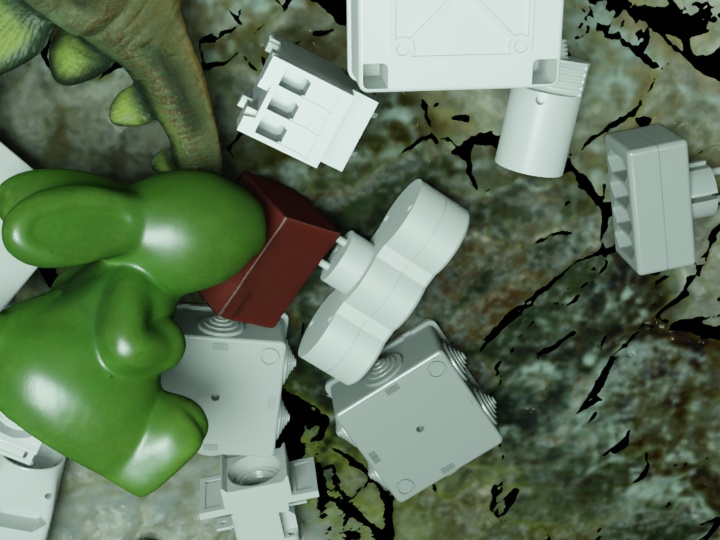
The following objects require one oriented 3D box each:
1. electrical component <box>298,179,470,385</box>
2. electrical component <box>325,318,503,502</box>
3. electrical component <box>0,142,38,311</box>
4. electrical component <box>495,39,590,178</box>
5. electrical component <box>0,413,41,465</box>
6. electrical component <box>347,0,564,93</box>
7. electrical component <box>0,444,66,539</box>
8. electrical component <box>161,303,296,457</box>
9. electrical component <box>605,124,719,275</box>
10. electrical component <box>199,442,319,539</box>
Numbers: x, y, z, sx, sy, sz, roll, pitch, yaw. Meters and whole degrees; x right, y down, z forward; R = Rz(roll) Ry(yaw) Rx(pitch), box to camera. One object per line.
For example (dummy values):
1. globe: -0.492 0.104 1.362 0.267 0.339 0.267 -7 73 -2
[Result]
1. electrical component: 0.000 0.000 0.680 0.074 0.052 0.138 32 104 -13
2. electrical component: 0.037 0.096 0.723 0.100 0.048 0.099 -32 111 6
3. electrical component: -0.229 -0.026 0.627 0.100 0.048 0.099 42 62 -18
4. electrical component: 0.113 -0.102 0.659 0.043 0.043 0.081 7 110 -9
5. electrical component: -0.246 0.060 0.670 0.121 0.063 0.078 25 106 -15
6. electrical component: 0.049 -0.151 0.560 0.109 0.056 0.108 -3 111 -5
7. electrical component: -0.243 0.150 0.715 0.079 0.043 0.077 13 109 -11
8. electrical component: -0.094 0.072 0.700 0.100 0.048 0.099 5 110 -8
9. electrical component: 0.203 -0.049 0.687 0.076 0.047 0.083 -12 112 -2
10. electrical component: -0.067 0.160 0.740 0.081 0.042 0.063 -11 115 -2
